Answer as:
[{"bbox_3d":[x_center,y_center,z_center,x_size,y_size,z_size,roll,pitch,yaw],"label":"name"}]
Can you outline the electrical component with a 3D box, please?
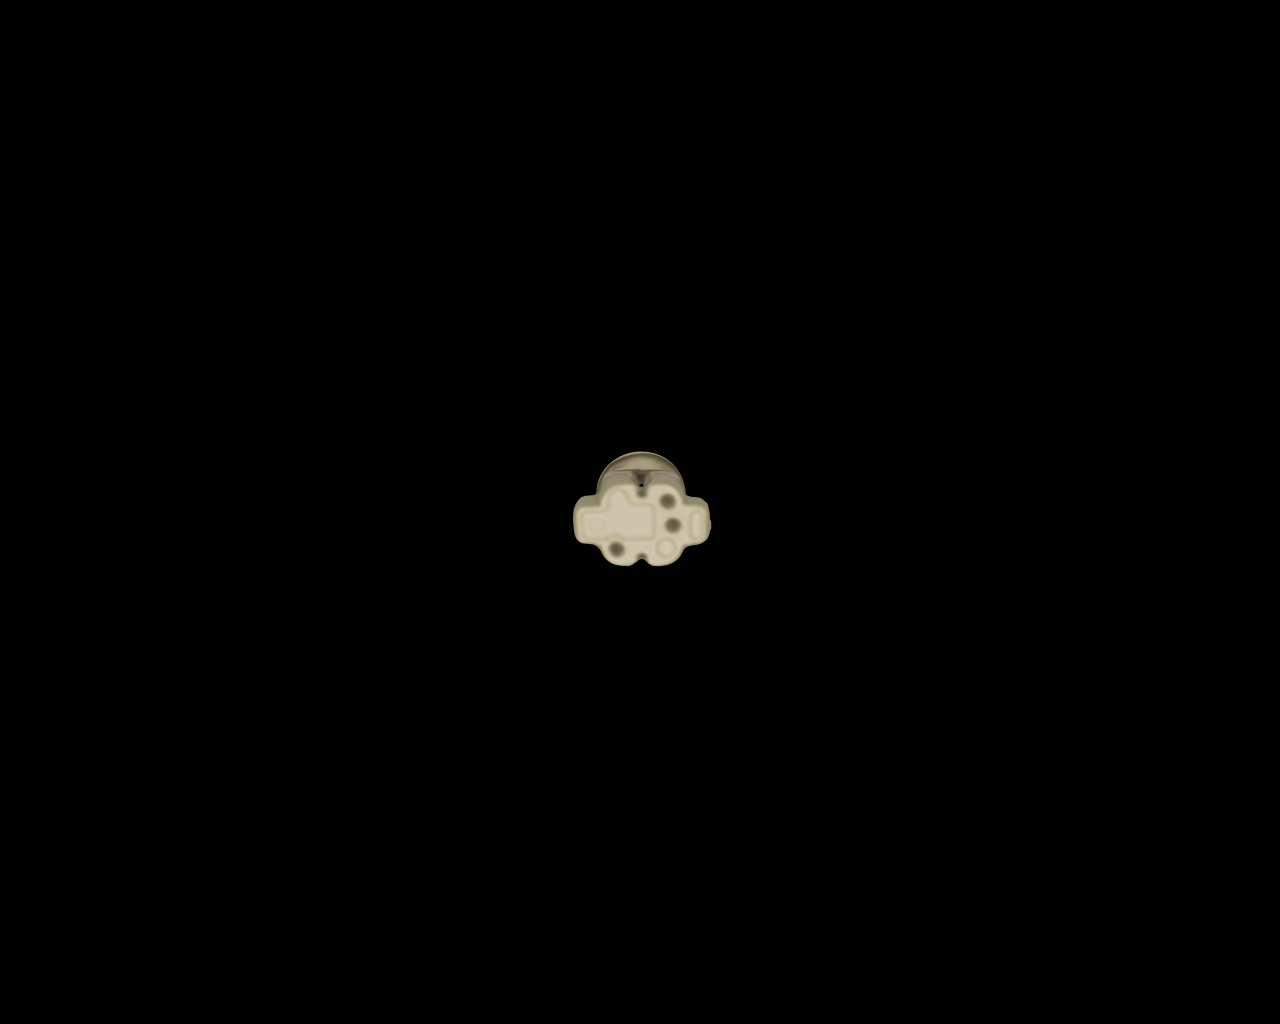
[{"bbox_3d":[0.001,-0.003,0.650,0.078,0.058,0.057,0,21,0],"label":"electrical component"}]
